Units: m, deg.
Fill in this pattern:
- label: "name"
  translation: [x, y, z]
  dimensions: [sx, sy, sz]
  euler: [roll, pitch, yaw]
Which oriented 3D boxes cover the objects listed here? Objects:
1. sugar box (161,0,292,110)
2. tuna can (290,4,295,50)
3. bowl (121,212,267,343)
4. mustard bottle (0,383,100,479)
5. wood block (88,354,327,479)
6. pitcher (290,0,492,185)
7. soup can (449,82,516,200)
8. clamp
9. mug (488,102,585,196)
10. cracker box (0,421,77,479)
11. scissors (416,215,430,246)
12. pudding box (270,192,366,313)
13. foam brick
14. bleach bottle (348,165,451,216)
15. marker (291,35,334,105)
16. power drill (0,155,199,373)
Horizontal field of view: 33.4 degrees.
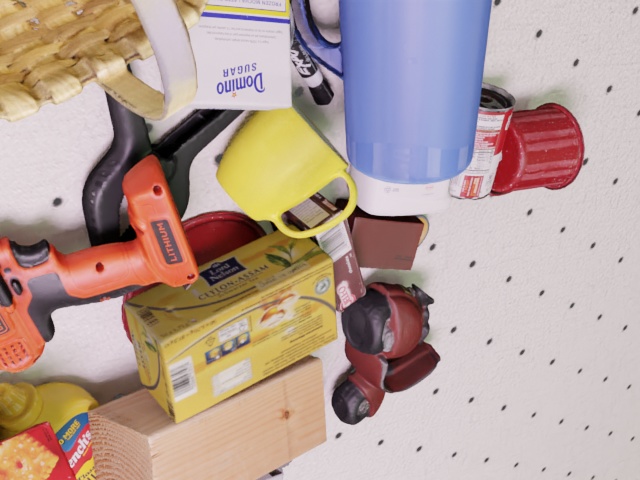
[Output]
- label: "sugar box"
  translation: [-0.069, -0.183, 0.771]
  dimensions: [0.093, 0.048, 0.176]
  euler: [-3, 96, -36]
- label: "tuna can"
  translation: [-0.064, -0.166, 0.826]
  dimensions: [0.085, 0.034, 0.086]
  euler: [-2, 93, -37]
- label: "bowl"
  translation: [-0.097, 0.057, 0.972]
  dimensions: [0.161, 0.055, 0.162]
  euler: [-22, 132, -28]
- label: "mustard bottle"
  translation: [-0.229, 0.180, 0.944]
  dimensions: [0.096, 0.058, 0.191]
  euler: [-44, 138, -13]
- label: "wood block"
  translation: [-0.097, 0.172, 0.972]
  dimensions: [0.205, 0.090, 0.091]
  euler: [-18, 111, -44]
- label: "pitcher"
  translation: [0.065, -0.173, 0.856]
  dimensions: [0.144, 0.149, 0.243]
  euler: [-18, 123, -30]
- label: "soup can"
  translation: [0.149, -0.099, 1.062]
  dimensions: [0.068, 0.069, 0.102]
  euler: [-13, 128, -35]
- label: "clamp"
  translation: [-0.142, -0.069, 0.852]
  dimensions: [0.164, 0.036, 0.210]
  euler: [18, 104, -45]
- label: "mug"
  translation: [0.208, -0.087, 1.117]
  dimensions: [0.081, 0.093, 0.117]
  euler: [-9, 150, -31]
- label: "cracker box"
  translation: [-0.309, 0.225, 0.800]
  dimensions: [0.213, 0.072, 0.164]
  euler: [-19, 165, -42]
- label: "scissors"
  translation: [0.043, 0.028, 1.100]
  dimensions: [0.096, 0.016, 0.202]
  euler: [32, 95, -43]
- label: "pudding box"
  translation: [-0.006, 0.001, 0.984]
  dimensions: [0.039, 0.090, 0.113]
  euler: [-34, 136, -20]
- label: "foam brick"
  translation: [0.052, -0.005, 1.043]
  dimensions: [0.078, 0.051, 0.053]
  euler: [5, 111, -26]
- label: "bleach bottle"
  translation: [0.092, -0.147, 0.977]
  dimensions: [0.102, 0.068, 0.251]
  euler: [-5, 121, -25]
- label: "marker"
  translation: [-0.017, -0.157, 0.911]
  dimensions: [0.020, 0.020, 0.121]
  euler: [-43, 139, -8]
- label: "power drill"
  translation: [-0.198, 0.003, 0.809]
  dimensions: [0.187, 0.057, 0.184]
  euler: [-20, 129, -3]
